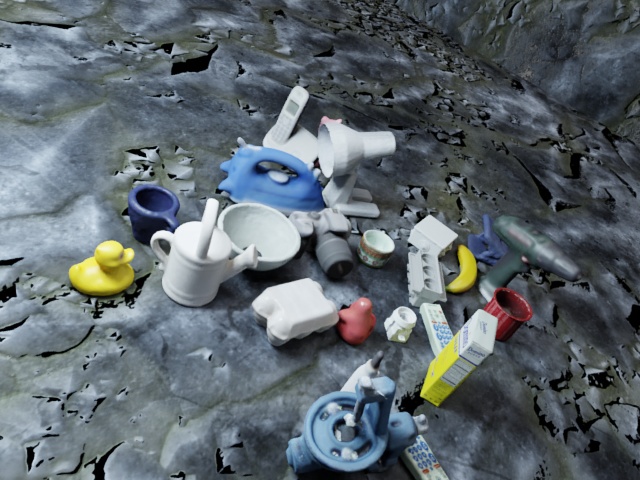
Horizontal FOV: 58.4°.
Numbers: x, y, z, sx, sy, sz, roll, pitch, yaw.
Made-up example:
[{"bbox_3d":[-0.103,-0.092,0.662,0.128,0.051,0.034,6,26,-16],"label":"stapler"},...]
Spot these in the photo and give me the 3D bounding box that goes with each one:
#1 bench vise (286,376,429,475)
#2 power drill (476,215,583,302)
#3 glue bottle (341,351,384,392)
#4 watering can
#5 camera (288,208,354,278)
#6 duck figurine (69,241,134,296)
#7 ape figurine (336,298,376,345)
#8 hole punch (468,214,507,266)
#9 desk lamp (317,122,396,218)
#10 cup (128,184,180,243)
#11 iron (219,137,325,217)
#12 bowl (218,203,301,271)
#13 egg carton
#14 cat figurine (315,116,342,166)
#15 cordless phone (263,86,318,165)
[{"bbox_3d":[0.071,0.253,0.830,0.208,0.219,0.121,-11,50,-39],"label":"bench vise"},{"bbox_3d":[0.451,0.064,1.285,0.076,0.208,0.229,-5,47,-34],"label":"power drill"},{"bbox_3d":[0.062,0.228,0.893,0.037,0.173,0.078,37,39,15],"label":"glue bottle"},{"bbox_3d":[-0.194,0.015,0.979,0.173,0.194,0.100,1,43,-29],"label":"watering can"},{"bbox_3d":[0.011,0.004,1.188,0.143,0.100,0.136,4,42,-26],"label":"camera"},{"bbox_3d":[-0.356,0.039,0.945,0.105,0.086,0.077,-7,48,-35],"label":"duck figurine"},{"bbox_3d":[0.072,0.144,1.065,0.078,0.092,0.076,21,37,-6],"label":"ape figurine"},{"bbox_3d":[0.437,0.002,1.448,0.101,0.091,0.108,22,37,-5],"label":"hole punch"},{"bbox_3d":[0.075,-0.169,1.337,0.204,0.213,0.117,4,42,-27],"label":"desk lamp"},{"bbox_3d":[-0.303,-0.033,1.054,0.117,0.095,0.092,42,40,20],"label":"cup"},{"bbox_3d":[-0.087,-0.140,1.268,0.259,0.141,0.118,12,39,-18],"label":"iron"},{"bbox_3d":[-0.127,0.006,1.127,0.168,0.074,0.167,16,38,-13],"label":"bowl"},{"bbox_3d":[-0.044,0.129,1.034,0.151,0.069,0.107,-12,51,-39],"label":"egg carton"},{"bbox_3d":[0.024,-0.263,1.499,0.067,0.117,0.127,14,39,-15],"label":"cat figurine"},{"bbox_3d":[-0.050,-0.270,1.408,0.147,0.185,0.094,38,39,16],"label":"cordless phone"}]
